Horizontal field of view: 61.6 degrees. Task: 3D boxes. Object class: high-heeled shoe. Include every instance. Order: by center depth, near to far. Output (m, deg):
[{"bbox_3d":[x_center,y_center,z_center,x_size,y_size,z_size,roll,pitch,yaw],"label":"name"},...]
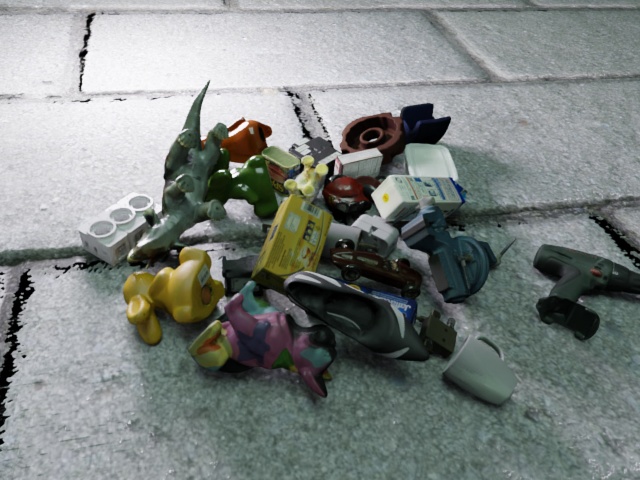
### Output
[{"bbox_3d":[0.059,0.122,0.861,0.249,0.145,0.086,26,88,21],"label":"high-heeled shoe"}]

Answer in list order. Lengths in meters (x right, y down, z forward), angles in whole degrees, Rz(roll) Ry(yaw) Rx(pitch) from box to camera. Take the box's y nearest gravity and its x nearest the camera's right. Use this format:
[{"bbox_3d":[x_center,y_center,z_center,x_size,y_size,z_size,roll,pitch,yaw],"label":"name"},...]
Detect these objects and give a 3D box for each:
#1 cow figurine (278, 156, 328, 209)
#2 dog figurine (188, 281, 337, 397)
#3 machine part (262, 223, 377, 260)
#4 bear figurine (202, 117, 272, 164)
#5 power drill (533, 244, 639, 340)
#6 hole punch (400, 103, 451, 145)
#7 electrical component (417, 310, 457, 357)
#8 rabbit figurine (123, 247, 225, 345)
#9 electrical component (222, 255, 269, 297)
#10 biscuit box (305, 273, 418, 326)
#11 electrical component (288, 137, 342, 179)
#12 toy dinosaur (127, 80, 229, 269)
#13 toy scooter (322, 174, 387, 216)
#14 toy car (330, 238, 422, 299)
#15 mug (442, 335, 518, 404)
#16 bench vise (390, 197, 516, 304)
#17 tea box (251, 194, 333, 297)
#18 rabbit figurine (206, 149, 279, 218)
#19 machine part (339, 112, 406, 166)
[{"bbox_3d":[-0.045,-0.099,1.211,0.068,0.098,0.167,27,63,9],"label":"cow figurine"},{"bbox_3d":[-0.081,0.185,0.880,0.219,0.191,0.108,41,10,2],"label":"dog figurine"},{"bbox_3d":[-0.002,-0.003,1.109,0.243,0.079,0.079,13,43,6],"label":"machine part"},{"bbox_3d":[-0.220,-0.219,1.314,0.196,0.132,0.120,-18,77,17],"label":"bear figurine"},{"bbox_3d":[0.530,0.098,1.060,0.232,0.085,0.207,25,50,22],"label":"power drill"},{"bbox_3d":[0.274,-0.290,1.422,0.142,0.115,0.092,-17,40,-25],"label":"hole punch"},{"bbox_3d":[0.203,0.172,0.972,0.078,0.045,0.102,30,45,-10],"label":"electrical component"},{"bbox_3d":[-0.279,0.104,0.961,0.173,0.121,0.162,4,50,19],"label":"rabbit figurine"},{"bbox_3d":[-0.126,0.068,1.022,0.119,0.074,0.048,-5,44,-5],"label":"electrical component"},{"bbox_3d":[0.073,0.123,0.976,0.203,0.059,0.063,15,49,19],"label":"biscuit box"},{"bbox_3d":[-0.014,-0.202,1.340,0.134,0.058,0.115,36,48,29],"label":"electrical component"},{"bbox_3d":[-0.272,-0.117,1.080,0.131,0.192,0.405,26,53,-32],"label":"toy dinosaur"},{"bbox_3d":[0.102,-0.093,1.225,0.184,0.075,0.135,-5,45,-19],"label":"toy scooter"},{"bbox_3d":[0.112,0.053,1.036,0.202,0.053,0.089,21,37,-23],"label":"toy car"},{"bbox_3d":[0.278,0.218,0.909,0.107,0.080,0.109,38,45,15],"label":"mug"},{"bbox_3d":[0.275,0.020,1.076,0.240,0.129,0.224,3,51,-37],"label":"bench vise"},{"bbox_3d":[-0.049,0.013,0.996,0.098,0.068,0.169,29,59,-14],"label":"tea box"},{"bbox_3d":[-0.190,-0.113,1.175,0.170,0.159,0.121,-17,56,-3],"label":"rabbit figurine"},{"bbox_3d":[0.137,-0.253,1.374,0.179,0.056,0.179,-14,43,13],"label":"machine part"}]
